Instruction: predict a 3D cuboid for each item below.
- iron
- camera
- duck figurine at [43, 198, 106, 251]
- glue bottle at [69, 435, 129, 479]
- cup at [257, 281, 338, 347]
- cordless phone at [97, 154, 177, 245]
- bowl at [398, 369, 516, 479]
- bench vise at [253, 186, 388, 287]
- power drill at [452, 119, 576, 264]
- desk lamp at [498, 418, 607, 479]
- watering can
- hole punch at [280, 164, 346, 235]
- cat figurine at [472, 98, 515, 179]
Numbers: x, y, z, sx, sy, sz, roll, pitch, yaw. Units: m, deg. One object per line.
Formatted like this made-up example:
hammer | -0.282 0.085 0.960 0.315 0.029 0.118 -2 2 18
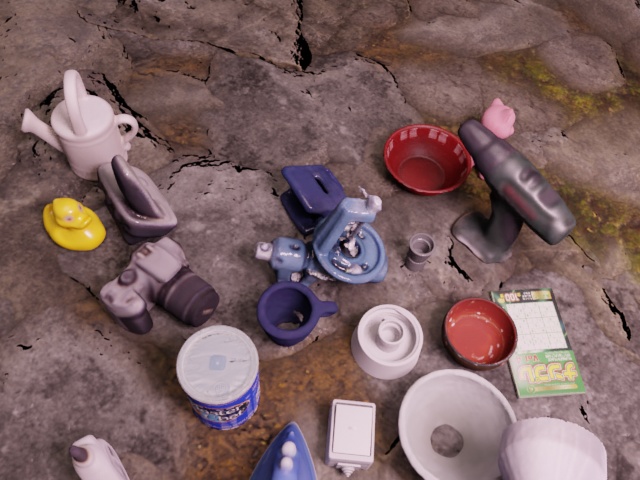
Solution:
iron | -0.051 0.336 0.695 0.118 0.141 0.258 7 59 0
camera | -0.232 0.078 0.859 0.136 0.101 0.143 33 62 14
duck figurine | -0.403 -0.037 0.921 0.104 0.086 0.077 26 60 11
glue bottle | -0.274 0.272 0.695 0.037 0.173 0.078 -28 65 -20
cup | -0.035 0.119 0.855 0.118 0.095 0.091 -5 59 -8
cordless phone | -0.301 -0.092 0.906 0.094 0.185 0.147 -32 66 -21
bowl | 0.184 0.270 0.795 0.167 0.075 0.167 2 59 -4
bench vise | 0.012 0.013 0.850 0.208 0.220 0.121 -16 62 -14
power drill | 0.288 -0.060 0.925 0.076 0.208 0.229 -38 69 -24
desk lamp | 0.245 0.336 0.679 0.118 0.213 0.203 21 59 8
watering can | -0.399 -0.192 0.952 0.173 0.194 0.100 -26 64 -19
hole punch | -0.008 -0.083 0.981 0.101 0.091 0.108 -25 64 -18
cat figurine | 0.321 -0.197 1.064 0.067 0.118 0.128 25 60 10
